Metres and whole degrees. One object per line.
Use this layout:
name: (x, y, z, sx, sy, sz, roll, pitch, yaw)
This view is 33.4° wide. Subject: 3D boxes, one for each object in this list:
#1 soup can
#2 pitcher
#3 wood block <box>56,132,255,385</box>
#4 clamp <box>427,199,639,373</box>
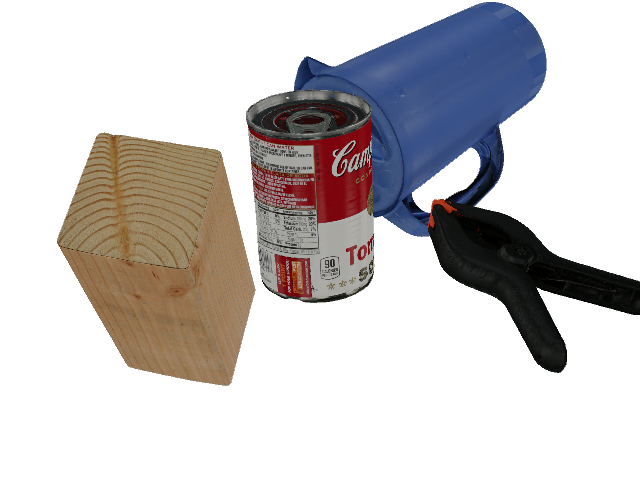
soup can: (-0.004, -0.025, 0.595, 0.068, 0.102, 0.068, -2, 27, 1)
pitcher: (0.103, -0.120, 0.966, 0.145, 0.149, 0.242, 23, 43, 38)
wood block: (-0.110, 0.022, 0.775, 0.090, 0.090, 0.206, 10, -27, 9)
clamp: (0.152, 0.021, 0.768, 0.120, 0.039, 0.172, -12, 44, -35)
